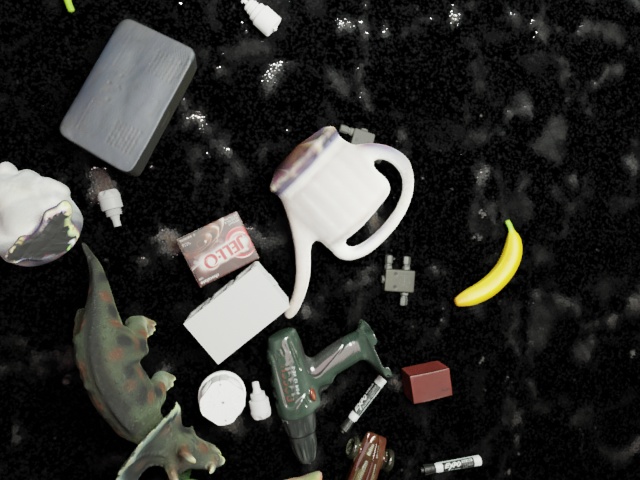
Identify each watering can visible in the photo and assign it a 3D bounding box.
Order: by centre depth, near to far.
[{"bbox_3d":[0.003,-0.045,0.891,0.223,0.104,0.348,45,90,-7],"label":"watering can"}]

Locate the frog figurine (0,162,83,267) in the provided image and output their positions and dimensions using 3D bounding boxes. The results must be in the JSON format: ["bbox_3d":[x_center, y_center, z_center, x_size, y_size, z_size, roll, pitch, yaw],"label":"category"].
[{"bbox_3d":[-0.457,-0.041,0.803,0.161,0.121,0.137,35,91,26],"label":"frog figurine"}]

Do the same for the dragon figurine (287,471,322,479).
[{"bbox_3d":[-0.111,0.564,0.863,0.244,0.122,0.409,40,95,9],"label":"dragon figurine"}]
